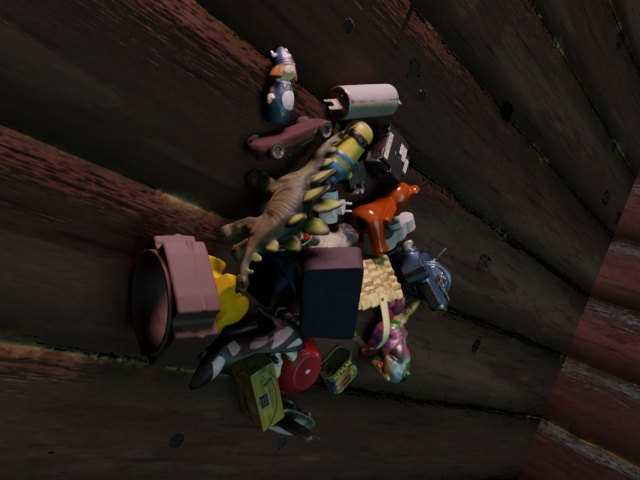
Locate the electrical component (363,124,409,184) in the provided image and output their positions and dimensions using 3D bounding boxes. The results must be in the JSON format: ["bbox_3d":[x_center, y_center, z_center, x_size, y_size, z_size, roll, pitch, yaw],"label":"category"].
[{"bbox_3d":[0.174,-0.210,1.359,0.134,0.058,0.115,40,63,-46],"label":"electrical component"}]

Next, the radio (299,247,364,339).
[{"bbox_3d":[0.021,0.121,1.191,0.131,0.073,0.229,1,129,-3],"label":"radio"}]

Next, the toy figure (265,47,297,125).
[{"bbox_3d":[-0.078,-0.316,1.104,0.064,0.058,0.154,-45,144,-78],"label":"toy figure"}]

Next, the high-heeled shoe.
[{"bbox_3d":[-0.144,0.248,1.114,0.145,0.086,0.249,48,65,-11],"label":"high-heeled shoe"}]

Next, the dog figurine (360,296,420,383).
[{"bbox_3d":[0.219,0.266,1.516,0.108,0.192,0.219,15,110,-39],"label":"dog figurine"}]

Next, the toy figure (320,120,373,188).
[{"bbox_3d":[0.055,-0.197,1.247,0.180,0.089,0.082,-57,142,-15],"label":"toy figure"}]

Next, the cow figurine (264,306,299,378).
[{"bbox_3d":[-0.099,0.244,1.273,0.098,0.068,0.167,37,75,-39],"label":"cow figurine"}]

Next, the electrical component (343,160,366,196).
[{"bbox_3d":[0.086,-0.156,1.323,0.078,0.045,0.102,-26,121,-33],"label":"electrical component"}]

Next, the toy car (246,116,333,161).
[{"bbox_3d":[-0.060,-0.213,1.133,0.202,0.089,0.053,-30,123,-35],"label":"toy car"}]

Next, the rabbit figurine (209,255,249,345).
[{"bbox_3d":[-0.207,0.135,1.105,0.162,0.122,0.173,-58,153,-7],"label":"rabbit figurine"}]

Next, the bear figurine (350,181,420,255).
[{"bbox_3d":[0.166,-0.069,1.385,0.196,0.120,0.131,-35,130,-36],"label":"bear figurine"}]

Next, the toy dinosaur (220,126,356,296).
[{"bbox_3d":[-0.056,-0.082,1.104,0.471,0.199,0.104,-67,148,-33],"label":"toy dinosaur"}]

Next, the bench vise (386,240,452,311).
[{"bbox_3d":[0.297,0.085,1.547,0.223,0.129,0.240,50,23,-2],"label":"bench vise"}]

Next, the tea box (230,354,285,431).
[{"bbox_3d":[-0.146,0.342,1.244,0.068,0.098,0.169,-27,123,-34],"label":"tea box"}]

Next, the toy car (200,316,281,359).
[{"bbox_3d":[-0.166,0.224,1.186,0.202,0.056,0.073,-14,95,-22],"label":"toy car"}]

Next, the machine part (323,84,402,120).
[{"bbox_3d":[0.102,-0.324,1.256,0.243,0.079,0.079,-17,116,-39],"label":"machine part"}]

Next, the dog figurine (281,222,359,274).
[{"bbox_3d":[-0.003,0.000,1.281,0.172,0.121,0.190,42,32,-9],"label":"dog figurine"}]

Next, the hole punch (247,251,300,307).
[{"bbox_3d":[-0.100,0.070,1.172,0.092,0.142,0.115,-7,123,-40],"label":"hole punch"}]

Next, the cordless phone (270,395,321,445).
[{"bbox_3d":[-0.049,0.458,1.317,0.146,0.184,0.088,44,69,-43],"label":"cordless phone"}]

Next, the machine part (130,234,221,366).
[{"bbox_3d":[-0.264,0.106,0.950,0.087,0.201,0.201,-1,60,-39],"label":"machine part"}]
